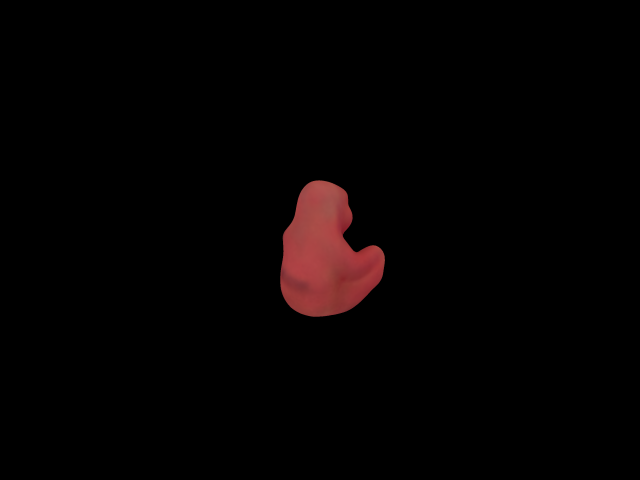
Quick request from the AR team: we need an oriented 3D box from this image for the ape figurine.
[{"bbox_3d":[0.004,0.001,0.400,0.076,0.092,0.077,-27,41,-35],"label":"ape figurine"}]
